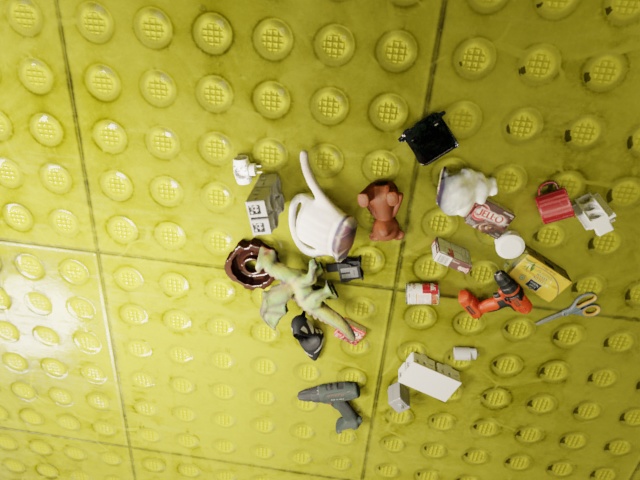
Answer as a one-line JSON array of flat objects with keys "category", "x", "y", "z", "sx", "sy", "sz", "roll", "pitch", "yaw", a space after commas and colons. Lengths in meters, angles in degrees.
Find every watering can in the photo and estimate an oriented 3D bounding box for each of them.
[{"category": "watering can", "x": 0.005, "y": -0.075, "z": 1.483, "sx": 0.226, "sy": 0.106, "sz": 0.339, "roll": 27, "pitch": 133, "yaw": 23}]

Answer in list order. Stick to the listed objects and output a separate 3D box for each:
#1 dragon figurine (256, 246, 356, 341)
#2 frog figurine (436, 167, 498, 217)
[{"category": "dragon figurine", "x": -0.069, "y": 0.192, "z": 1.603, "sx": 0.243, "sy": 0.123, "sz": 0.407, "roll": -26, "pitch": 100, "yaw": 0}, {"category": "frog figurine", "x": 0.405, "y": -0.130, "z": 1.418, "sx": 0.160, "sy": 0.123, "sz": 0.136, "roll": 10, "pitch": 101, "yaw": 15}]
